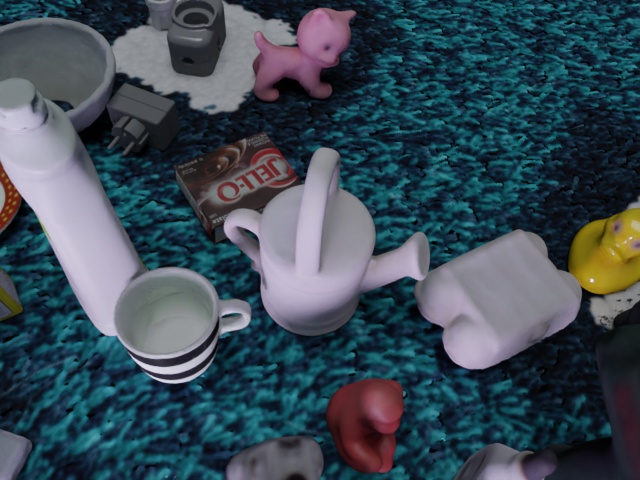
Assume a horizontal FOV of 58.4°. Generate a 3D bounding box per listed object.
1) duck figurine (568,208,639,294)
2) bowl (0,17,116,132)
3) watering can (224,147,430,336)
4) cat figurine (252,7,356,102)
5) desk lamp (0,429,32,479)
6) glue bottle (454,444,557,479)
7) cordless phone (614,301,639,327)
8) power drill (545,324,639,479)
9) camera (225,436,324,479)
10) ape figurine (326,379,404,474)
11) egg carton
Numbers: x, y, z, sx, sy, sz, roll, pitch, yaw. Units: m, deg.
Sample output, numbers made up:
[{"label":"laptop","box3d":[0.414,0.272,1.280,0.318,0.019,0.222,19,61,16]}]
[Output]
[{"label":"duck figurine","box3d":[0.311,-0.001,0.586,0.105,0.086,0.077,-35,67,-23]},{"label":"bowl","box3d":[-0.306,-0.166,0.639,0.167,0.075,0.167,2,58,-4]},{"label":"watering can","box3d":[0.005,0.000,0.494,0.173,0.194,0.101,-5,59,-8]},{"label":"cat figurine","box3d":[-0.018,-0.230,0.678,0.128,0.118,0.067,-7,59,-9]},{"label":"desk lamp","box3d":[-0.338,0.126,0.376,0.203,0.213,0.118,13,58,3]},{"label":"glue bottle","box3d":[0.129,0.176,0.410,0.037,0.173,0.078,37,63,17]},{"label":"cordless phone","box3d":[0.363,0.055,0.498,0.148,0.185,0.094,-20,62,-16]},{"label":"power drill","box3d":[0.213,0.185,0.391,0.075,0.208,0.229,7,58,0]},{"label":"camera","box3d":[-0.059,0.221,0.409,0.137,0.101,0.143,-4,59,-8]},{"label":"ape figurine","box3d":[0.044,0.144,0.470,0.076,0.092,0.078,40,63,18]},{"label":"egg carton","box3d":[0.171,0.056,0.548,0.150,0.069,0.107,-24,64,-18]}]
